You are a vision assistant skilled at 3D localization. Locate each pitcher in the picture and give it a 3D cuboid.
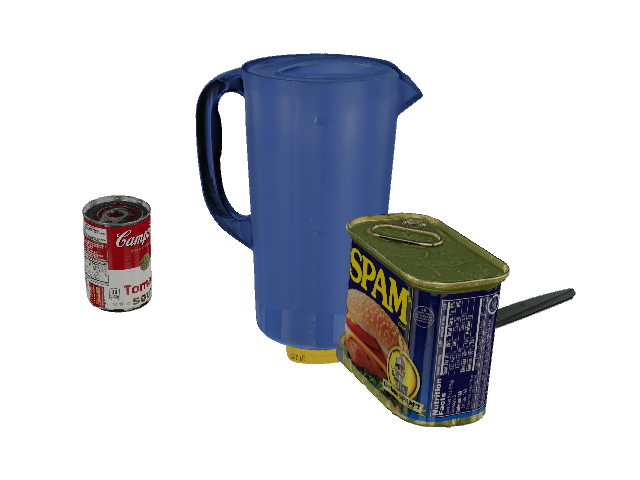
[{"bbox_3d":[-0.012,-0.036,0.913,0.144,0.243,0.149,-13,24,-37],"label":"pitcher"}]

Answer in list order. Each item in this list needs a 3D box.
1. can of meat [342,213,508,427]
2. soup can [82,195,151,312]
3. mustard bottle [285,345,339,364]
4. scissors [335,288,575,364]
[{"bbox_3d":[0.052,0.041,0.572,0.057,0.084,0.102,-6,22,-23],"label":"can of meat"},{"bbox_3d":[-0.207,0.014,1.092,0.068,0.102,0.068,3,26,-1],"label":"soup can"},{"bbox_3d":[0.002,0.047,1.237,0.096,0.192,0.058,-4,22,-1],"label":"mustard bottle"},{"bbox_3d":[0.112,0.074,0.765,0.201,0.016,0.096,-7,32,-14],"label":"scissors"}]
